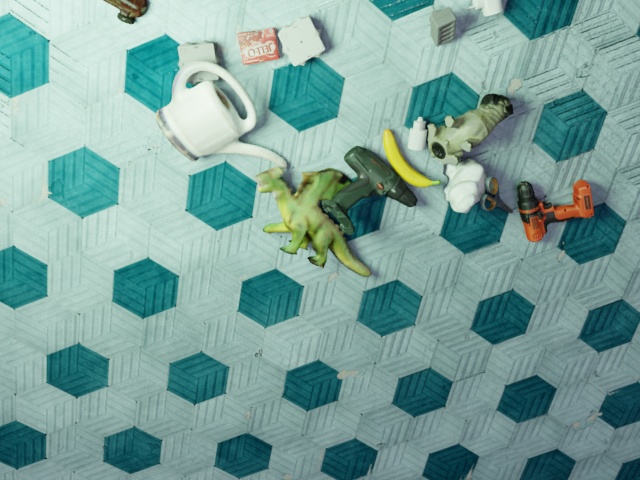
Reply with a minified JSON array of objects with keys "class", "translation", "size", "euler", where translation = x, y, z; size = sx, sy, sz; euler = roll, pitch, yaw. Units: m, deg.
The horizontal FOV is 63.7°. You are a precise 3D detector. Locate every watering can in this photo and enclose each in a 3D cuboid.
[{"class":"watering can","translation":[-0.244,-0.262,1.249],"size":[0.223,0.106,0.341],"euler":[-27,125,12]}]

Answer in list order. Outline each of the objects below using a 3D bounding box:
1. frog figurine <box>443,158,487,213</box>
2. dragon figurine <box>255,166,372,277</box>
[{"class":"frog figurine","translation":[0.379,-0.132,1.313],"size":[0.122,0.162,0.135],"euler":[13,110,-12]},{"class":"dragon figurine","translation":[0.004,-0.068,1.351],"size":[0.408,0.124,0.241],"euler":[21,100,-21]}]
